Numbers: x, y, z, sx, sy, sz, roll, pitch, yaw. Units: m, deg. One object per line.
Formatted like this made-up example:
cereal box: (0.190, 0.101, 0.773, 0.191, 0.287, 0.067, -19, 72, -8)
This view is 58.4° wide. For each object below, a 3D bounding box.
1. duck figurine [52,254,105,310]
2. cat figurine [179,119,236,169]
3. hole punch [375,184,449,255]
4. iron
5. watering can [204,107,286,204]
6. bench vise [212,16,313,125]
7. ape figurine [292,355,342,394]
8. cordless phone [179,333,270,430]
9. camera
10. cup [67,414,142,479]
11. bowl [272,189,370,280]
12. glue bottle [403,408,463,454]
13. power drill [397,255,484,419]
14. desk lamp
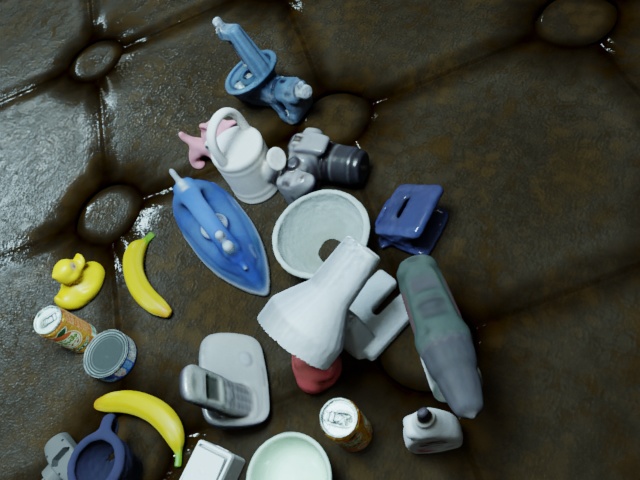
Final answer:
duck figurine: (-0.461, 0.073, 1.062, 0.077, 0.086, 0.105, 25, 71, 28)
cat figurine: (-0.214, -0.196, 1.118, 0.127, 0.118, 0.067, 2, 62, 19)
hole punch: (0.144, -0.039, 0.932, 0.100, 0.091, 0.109, 20, 69, 26)
iron: (-0.178, -0.019, 0.992, 0.119, 0.142, 0.257, -39, 58, -6)
watering can: (-0.137, -0.157, 1.026, 0.172, 0.194, 0.101, -2, 61, 16)
bench vise: (-0.107, -0.336, 1.103, 0.206, 0.220, 0.121, 7, 64, 21)
ape figurine: (-0.012, 0.185, 0.854, 0.077, 0.092, 0.076, 28, 73, 29)
cordless phone: (-0.147, 0.193, 0.836, 0.094, 0.185, 0.147, -19, 58, 7)
camera: (0.008, -0.131, 1.021, 0.136, 0.101, 0.143, 12, 66, 23)
cup: (-0.311, 0.330, 0.864, 0.091, 0.095, 0.118, -5, 60, 15)
bowl: (0.009, 0.003, 0.961, 0.167, 0.075, 0.167, -8, 60, 13)
glue bottle: (0.138, 0.238, 0.728, 0.078, 0.173, 0.037, -16, 58, 9)
power drill: (0.165, 0.142, 0.753, 0.075, 0.209, 0.229, -20, 57, 6)
desk lamp: (0.032, 0.096, 0.818, 0.203, 0.214, 0.117, -45, 58, -10)
